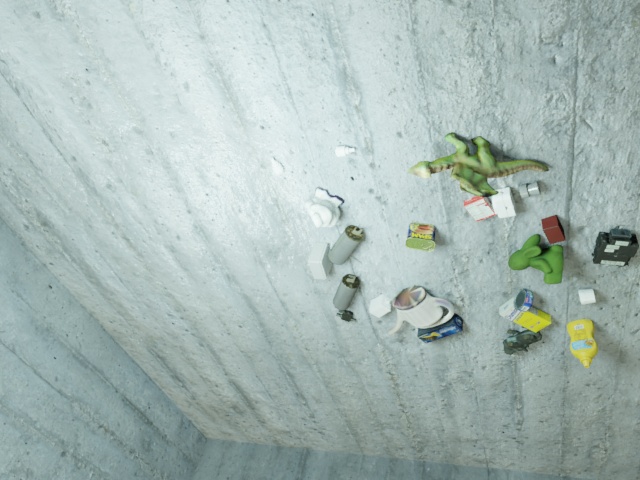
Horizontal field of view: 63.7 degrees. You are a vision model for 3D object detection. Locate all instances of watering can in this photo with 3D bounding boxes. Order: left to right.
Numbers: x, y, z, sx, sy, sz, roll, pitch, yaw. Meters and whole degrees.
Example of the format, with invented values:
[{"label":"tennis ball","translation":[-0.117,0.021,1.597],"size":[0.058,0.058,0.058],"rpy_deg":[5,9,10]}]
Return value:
[{"label":"watering can","translation":[0.377,0.301,2.126],"size":[0.344,0.106,0.221],"rpy_deg":[-25,123,33]}]

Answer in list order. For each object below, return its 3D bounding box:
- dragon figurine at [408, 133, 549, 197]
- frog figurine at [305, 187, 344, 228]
[{"label":"dragon figurine","translation":[0.464,-0.191,1.490],"size":[0.411,0.249,0.119],"rpy_deg":[11,133,9]},{"label":"frog figurine","translation":[0.005,-0.090,1.795],"size":[0.121,0.163,0.135],"rpy_deg":[-24,124,37]}]
